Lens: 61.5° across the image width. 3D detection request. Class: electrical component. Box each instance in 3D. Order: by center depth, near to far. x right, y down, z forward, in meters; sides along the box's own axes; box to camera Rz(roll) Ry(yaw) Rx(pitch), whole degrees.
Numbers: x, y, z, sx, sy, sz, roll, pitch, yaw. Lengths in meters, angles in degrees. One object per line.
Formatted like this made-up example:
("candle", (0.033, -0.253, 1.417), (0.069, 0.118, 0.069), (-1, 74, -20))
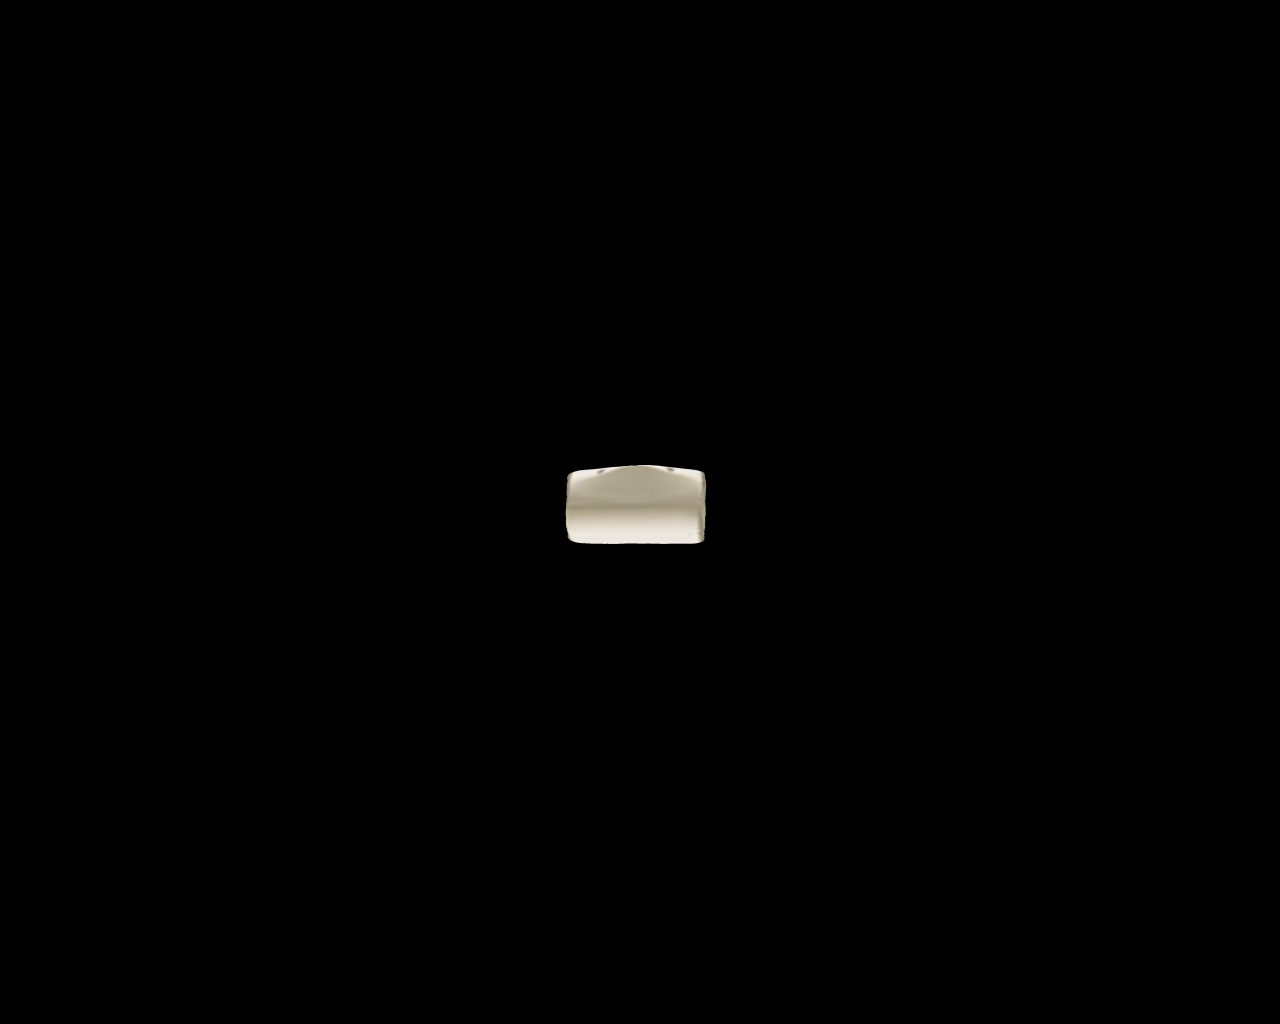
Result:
("electrical component", (0.001, -0.003, 0.650), (0.077, 0.043, 0.079), (0, -3, 7))
